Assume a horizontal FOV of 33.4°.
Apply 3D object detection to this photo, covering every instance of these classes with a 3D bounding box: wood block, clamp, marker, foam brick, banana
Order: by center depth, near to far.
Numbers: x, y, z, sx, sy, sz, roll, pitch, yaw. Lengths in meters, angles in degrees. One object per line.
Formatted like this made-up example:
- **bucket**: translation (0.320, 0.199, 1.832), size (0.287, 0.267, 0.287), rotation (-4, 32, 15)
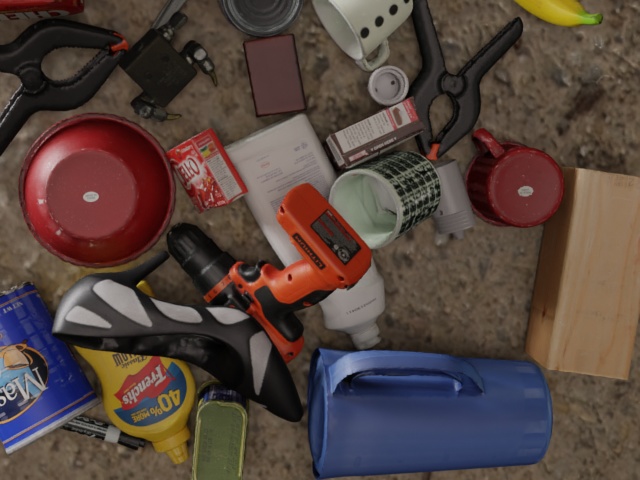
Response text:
- **clamp**: translation (-0.289, -0.152, 1.059), size (0.209, 0.036, 0.164), rotation (-16, 121, -13)
- **foam brick**: translation (-0.046, -0.165, 1.083), size (0.051, 0.053, 0.078), rotation (-11, 96, -4)
- **banana**: translation (0.203, -0.278, 1.087), size (0.198, 0.070, 0.037), rotation (41, 67, 1)
- **clamp**: translation (0.145, -0.167, 1.107), size (0.120, 0.039, 0.171), rotation (6, 102, -1)
- **wood block**: translation (0.283, 0.031, 1.116), size (0.090, 0.091, 0.206), rotation (8, 96, -6)
- **marker**: translation (-0.242, 0.197, 1.121), size (0.121, 0.020, 0.020), rotation (17, 94, -7)

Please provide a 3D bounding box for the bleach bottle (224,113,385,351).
- **bleach bottle**: translation (-0.007, 0.001, 1.100), size (0.102, 0.068, 0.251), rotation (-25, 100, -3)

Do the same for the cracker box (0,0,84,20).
- **cracker box**: translation (-0.309, -0.237, 0.969), size (0.164, 0.214, 0.072), rotation (-4, 99, -5)

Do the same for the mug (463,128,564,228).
- **mug**: translation (0.196, -0.066, 1.101), size (0.093, 0.081, 0.117), rotation (-33, 98, -1)

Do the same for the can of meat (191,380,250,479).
- **can of meat**: translation (-0.103, 0.204, 1.104), size (0.057, 0.084, 0.102), rotation (5, 95, -5)

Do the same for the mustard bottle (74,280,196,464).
- **mustard bottle**: translation (-0.183, 0.144, 1.101), size (0.096, 0.058, 0.191), rotation (-25, 98, -9)

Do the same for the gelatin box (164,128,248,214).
- **gelatin box**: translation (-0.116, -0.068, 1.068), size (0.030, 0.089, 0.073), rotation (-33, 100, -24)

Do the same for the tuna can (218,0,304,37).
- **tuna can**: translation (-0.059, -0.248, 1.072), size (0.086, 0.034, 0.086), rotation (-4, 108, -11)

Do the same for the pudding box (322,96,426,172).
- **pudding box**: translation (0.052, -0.104, 1.068), size (0.090, 0.113, 0.039), rotation (-26, 94, -3)

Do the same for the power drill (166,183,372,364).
- **power drill**: translation (-0.051, 0.022, 1.054), size (0.184, 0.057, 0.188), rotation (46, 135, -4)

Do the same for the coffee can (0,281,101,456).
- **coffee can**: translation (-0.296, 0.126, 1.057), size (0.103, 0.103, 0.140), rotation (-30, 89, -2)

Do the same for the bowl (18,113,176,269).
- **bowl**: translation (-0.227, -0.048, 1.078), size (0.162, 0.055, 0.162), rotation (-1, 96, -5)

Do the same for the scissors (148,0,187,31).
- **scissors**: translation (-0.103, -0.271, 1.084), size (0.096, 0.016, 0.202), rotation (21, 94, -7)

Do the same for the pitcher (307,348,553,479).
- **pitcher**: translation (0.110, 0.172, 1.092), size (0.242, 0.149, 0.145), rotation (1, 96, -9)
